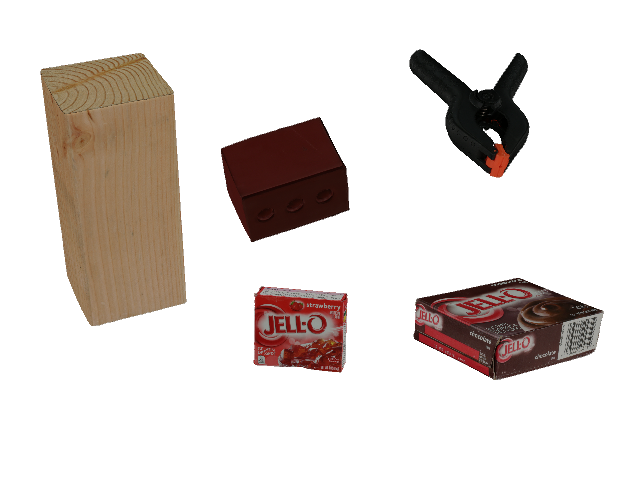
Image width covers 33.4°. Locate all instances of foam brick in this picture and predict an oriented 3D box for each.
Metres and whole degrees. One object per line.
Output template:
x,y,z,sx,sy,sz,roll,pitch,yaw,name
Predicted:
-0.025,-0.043,0.758,0.078,0.051,0.053,-19,-33,-8,foam brick

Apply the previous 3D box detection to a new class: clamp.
0.146,-0.131,1.029,0.120,0.039,0.171,2,44,2,clamp

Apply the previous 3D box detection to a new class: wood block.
-0.175,-0.042,0.911,0.090,0.206,0.090,-14,36,-21,wood block

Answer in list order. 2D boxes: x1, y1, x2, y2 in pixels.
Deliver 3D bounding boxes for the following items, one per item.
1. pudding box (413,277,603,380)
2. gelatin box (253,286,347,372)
0.140,0.064,0.803,0.113,0.039,0.090,-7,20,-35,pudding box
-0.020,0.086,1.032,0.089,0.073,0.030,4,15,10,gelatin box
